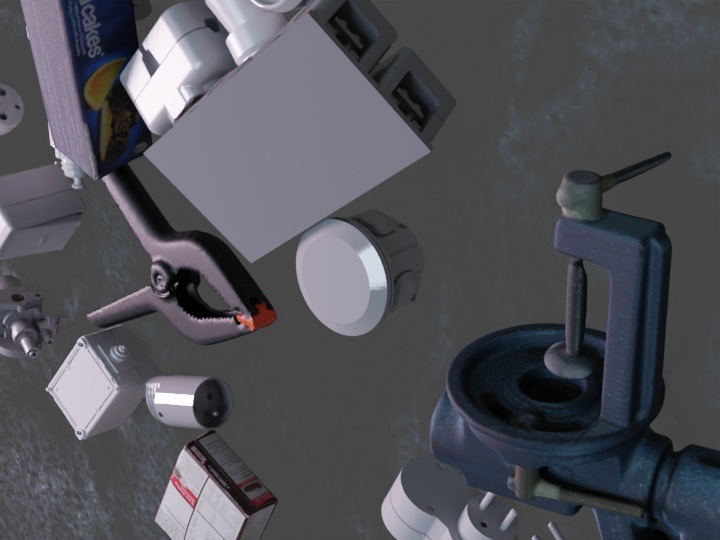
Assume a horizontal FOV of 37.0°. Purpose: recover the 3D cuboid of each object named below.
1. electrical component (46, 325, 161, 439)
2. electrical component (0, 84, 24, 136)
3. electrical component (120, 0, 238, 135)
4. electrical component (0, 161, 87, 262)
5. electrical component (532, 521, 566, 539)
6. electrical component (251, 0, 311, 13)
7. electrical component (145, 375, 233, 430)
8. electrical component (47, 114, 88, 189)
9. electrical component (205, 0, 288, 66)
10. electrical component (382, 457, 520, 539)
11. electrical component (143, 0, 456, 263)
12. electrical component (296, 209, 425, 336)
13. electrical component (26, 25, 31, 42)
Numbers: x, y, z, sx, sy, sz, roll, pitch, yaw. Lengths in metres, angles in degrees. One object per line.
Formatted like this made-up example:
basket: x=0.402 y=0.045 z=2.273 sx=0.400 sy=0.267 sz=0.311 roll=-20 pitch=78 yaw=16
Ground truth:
electrical component: x=-0.223 y=0.095 z=0.960 sx=0.061 sy=0.061 sz=0.096 roll=51 pitch=125 yaw=16
electrical component: x=-0.339 y=-0.142 z=0.984 sx=0.055 sy=0.045 sz=0.045 roll=-21 pitch=91 yaw=44
electrical component: x=-0.125 y=-0.143 z=0.783 sx=0.095 sy=0.054 sz=0.059 roll=-40 pitch=78 yaw=43
electrical component: x=-0.299 y=-0.046 z=0.947 sx=0.062 sy=0.096 sz=0.061 roll=-42 pitch=77 yaw=42
electrical component: x=0.131 y=0.190 z=0.652 sx=0.047 sy=0.083 sz=0.075 roll=-41 pitch=76 yaw=43
electrical component: x=-0.040 y=-0.195 z=0.684 sx=0.058 sy=0.057 sz=0.078 roll=-14 pitch=95 yaw=44
electrical component: x=-0.150 y=0.110 z=0.906 sx=0.081 sy=0.043 sz=0.043 roll=-3 pitch=103 yaw=43
electrical component: x=-0.242 y=-0.108 z=0.911 sx=0.040 sy=0.040 sz=0.078 roll=17 pitch=117 yaw=37
electrical component: x=-0.074 y=-0.169 z=0.733 sx=0.045 sy=0.045 sz=0.055 roll=-30 pitch=85 yaw=44
electrical component: x=0.081 y=0.175 z=0.714 sx=0.138 sy=0.052 sz=0.073 roll=42 pitch=129 yaw=22
electrical component: x=-0.040 y=-0.092 z=0.693 sx=0.105 sy=0.060 sz=0.186 roll=47 pitch=136 yaw=-15
electrical component: x=0.000 y=0.000 z=0.724 sx=0.080 sy=0.051 sz=0.080 roll=16 pitch=116 yaw=38
electrical component: x=-0.241 y=-0.184 z=0.880 sx=0.055 sy=0.045 sz=0.045 roll=56 pitch=133 yaw=12
